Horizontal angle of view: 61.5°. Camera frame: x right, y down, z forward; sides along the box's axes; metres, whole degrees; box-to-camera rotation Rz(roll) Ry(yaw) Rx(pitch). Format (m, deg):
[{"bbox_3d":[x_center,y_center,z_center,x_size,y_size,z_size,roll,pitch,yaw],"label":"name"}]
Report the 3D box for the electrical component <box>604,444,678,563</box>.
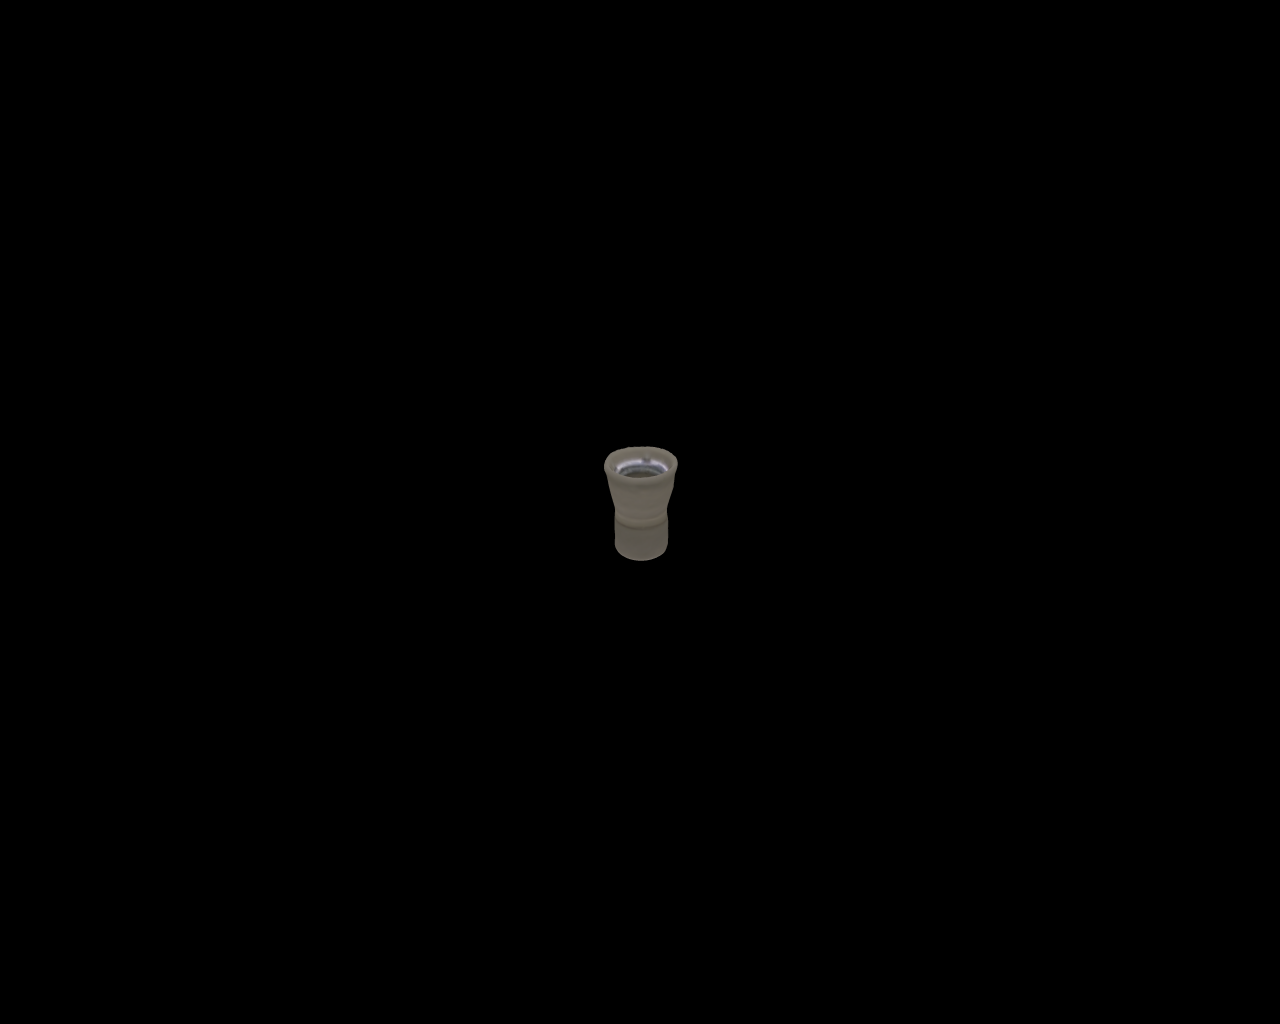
[{"bbox_3d":[0.001,-0.003,0.650,0.044,0.065,0.044,0,31,0],"label":"electrical component"}]
